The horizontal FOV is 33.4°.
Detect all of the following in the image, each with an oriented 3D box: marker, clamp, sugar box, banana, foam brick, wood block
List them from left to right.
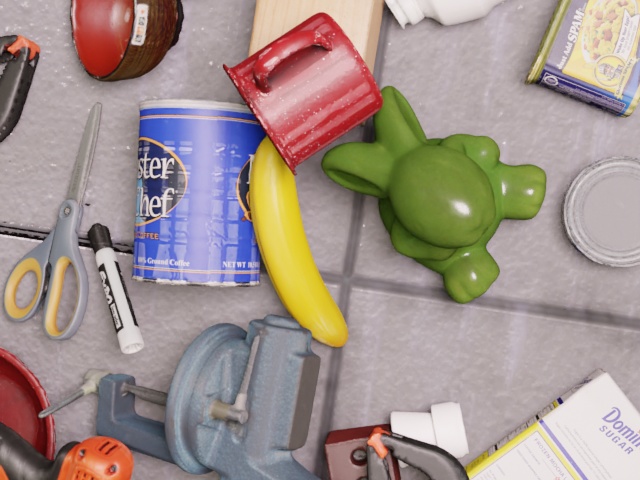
[{"bbox_3d":[-0.318,-0.092,0.909,0.210,0.036,0.164,-33,86,6],"label":"clamp"},{"bbox_3d":[-0.169,0.037,0.875,0.020,0.020,0.121,-26,62,7],"label":"marker"},{"bbox_3d":[-0.018,0.004,0.825,0.037,0.069,0.198,2,112,41],"label":"banana"},{"bbox_3d":[0.005,-0.202,0.837,0.090,0.090,0.206,9,91,8],"label":"wood block"},{"bbox_3d":[0.037,0.191,0.851,0.053,0.051,0.078,-11,88,7],"label":"foam brick"},{"bbox_3d":[0.085,0.222,0.803,0.171,0.039,0.120,44,86,7],"label":"clamp"},{"bbox_3d":[0.179,0.189,0.835,0.176,0.048,0.093,-36,84,3],"label":"sugar box"}]

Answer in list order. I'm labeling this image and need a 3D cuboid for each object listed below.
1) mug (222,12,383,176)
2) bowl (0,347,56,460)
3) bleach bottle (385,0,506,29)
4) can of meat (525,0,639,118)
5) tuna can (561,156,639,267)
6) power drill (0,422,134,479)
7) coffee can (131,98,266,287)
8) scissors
[{"bbox_3d":[-0.012,-0.109,0.737,0.081,0.117,0.093,-33,68,0],"label":"mug"},{"bbox_3d":[-0.289,0.160,0.895,0.162,0.055,0.162,0,90,8],"label":"bowl"},{"bbox_3d":[0.158,-0.254,0.831,0.251,0.068,0.102,-33,82,9],"label":"bleach bottle"},{"bbox_3d":[0.218,-0.154,0.824,0.084,0.057,0.102,22,93,5],"label":"can of meat"},{"bbox_3d":[0.233,-0.022,0.833,0.086,0.033,0.086,0,90,8],"label":"tuna can"},{"bbox_3d":[-0.245,0.204,0.823,0.188,0.057,0.184,24,108,9],"label":"power drill"},{"bbox_3d":[-0.095,-0.036,0.844,0.103,0.102,0.140,3,91,8],"label":"coffee can"},{"bbox_3d":[-0.226,-0.014,0.903,0.096,0.016,0.202,-9,74,27],"label":"scissors"}]
